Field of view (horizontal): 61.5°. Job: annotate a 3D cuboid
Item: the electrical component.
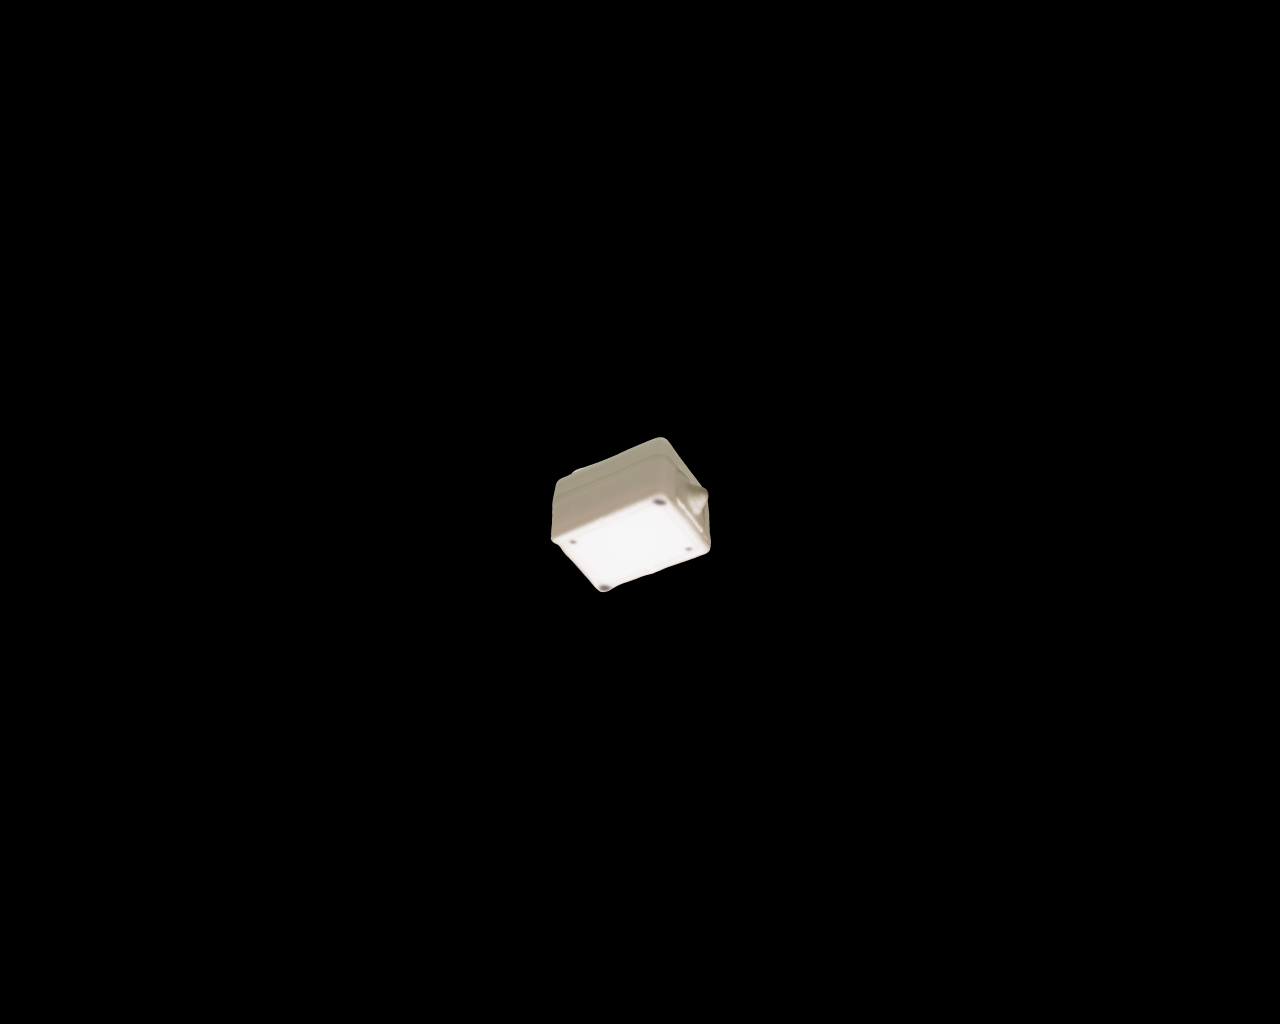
[{"bbox_3d":[0.001,-0.003,0.650,0.096,0.061,0.061,-22,-49,21],"label":"electrical component"}]
